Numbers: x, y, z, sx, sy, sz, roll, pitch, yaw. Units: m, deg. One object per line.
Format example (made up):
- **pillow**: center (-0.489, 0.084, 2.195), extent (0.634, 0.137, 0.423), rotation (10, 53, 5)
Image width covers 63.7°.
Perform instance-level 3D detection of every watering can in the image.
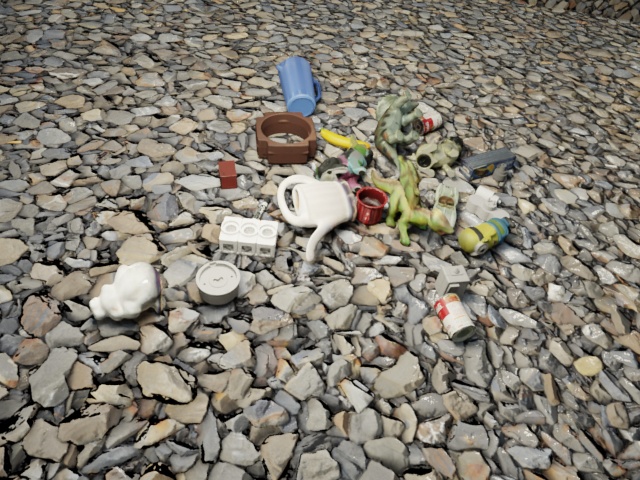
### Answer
- **watering can**: center (0.005, -0.075, 1.481), extent (0.225, 0.101, 0.355), rotation (-8, 47, -17)

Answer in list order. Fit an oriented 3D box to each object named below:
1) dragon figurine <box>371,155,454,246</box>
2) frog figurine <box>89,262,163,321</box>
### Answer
- **dragon figurine**: center (0.250, -0.144, 1.497), extent (0.123, 0.237, 0.418), rotation (-19, 53, -18)
- **frog figurine**: center (-0.460, 0.122, 1.220), extent (0.160, 0.120, 0.140), rotation (-5, 65, -28)
